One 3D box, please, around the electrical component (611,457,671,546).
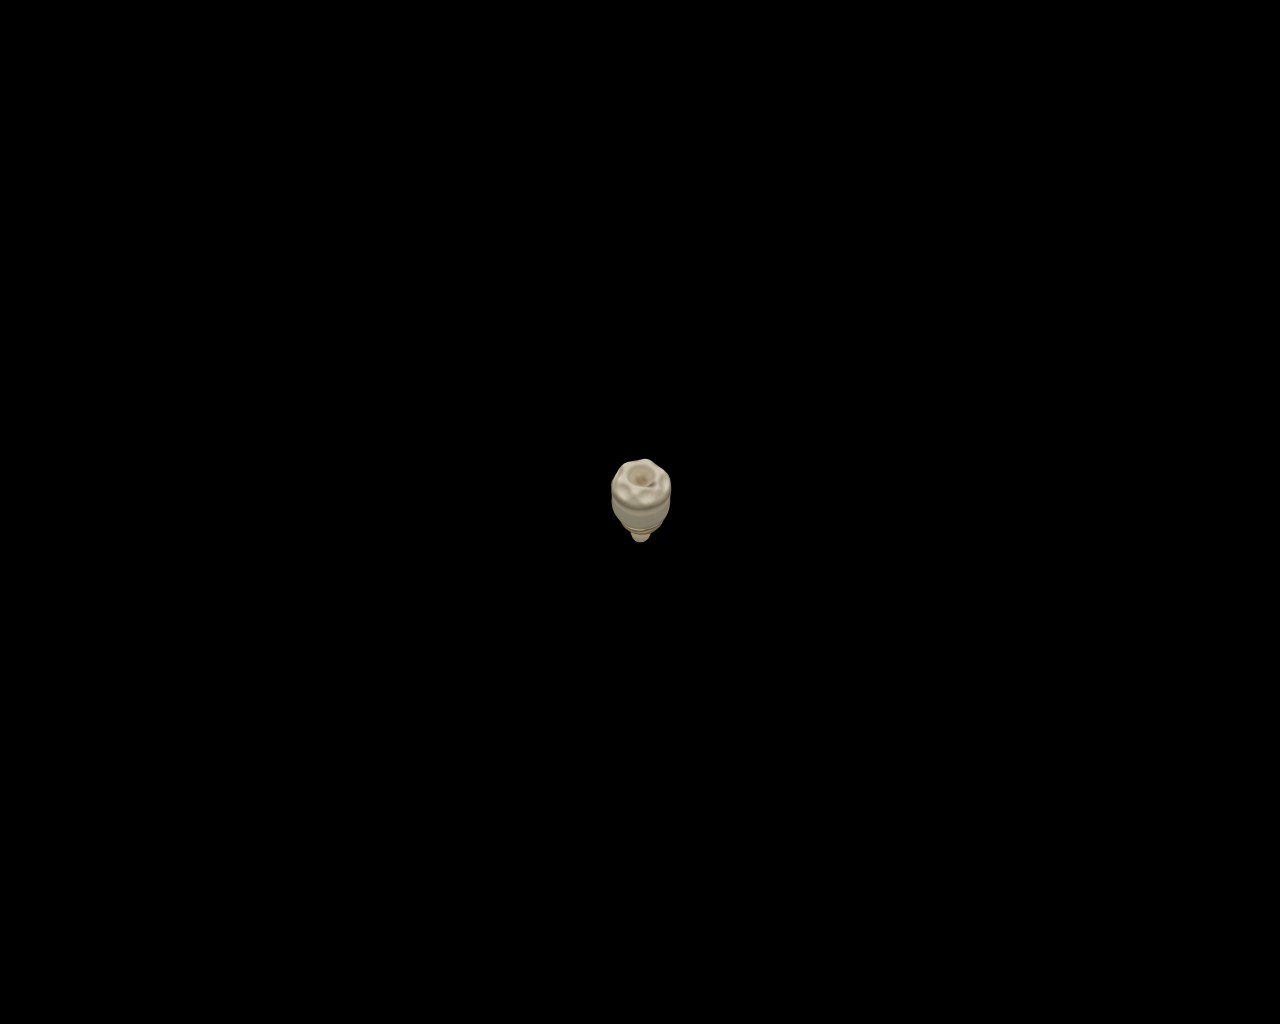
[{"bbox_3d":[0.001,-0.003,0.650,0.035,0.035,0.061,0,-40,0],"label":"electrical component"}]
